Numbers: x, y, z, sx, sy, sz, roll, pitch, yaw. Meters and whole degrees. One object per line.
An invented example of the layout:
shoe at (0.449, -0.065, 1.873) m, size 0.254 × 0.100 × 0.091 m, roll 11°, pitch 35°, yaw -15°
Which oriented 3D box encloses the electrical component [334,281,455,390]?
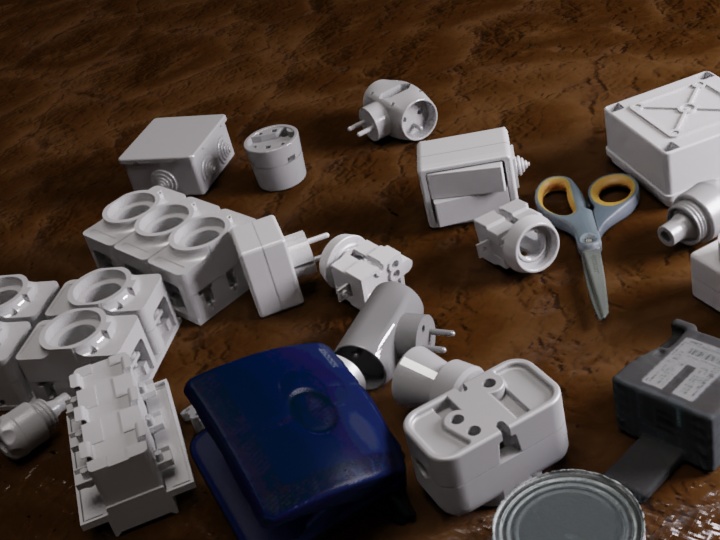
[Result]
electrical component at (0.030, 0.049, 0.794) m, size 0.079 × 0.043 × 0.077 m, roll 4°, pitch 38°, yaw 26°

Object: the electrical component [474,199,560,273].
electrical component at (0.128, -0.026, 0.865) m, size 0.066 × 0.048 × 0.055 m, roll -26°, pitch 27°, yaw -15°

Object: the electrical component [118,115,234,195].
electrical component at (-0.188, -0.118, 1.119) m, size 0.100 × 0.048 × 0.099 m, roll 0°, pitch 36°, yaw 21°

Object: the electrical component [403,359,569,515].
electrical component at (0.081, 0.107, 0.675) m, size 0.095 × 0.059 × 0.054 m, roll -26°, pitch 35°, yaw -16°

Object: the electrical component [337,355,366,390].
electrical component at (-0.033, 0.100, 0.745) m, size 0.043 × 0.043 × 0.081 m, roll 6°, pitch 39°, yaw 29°

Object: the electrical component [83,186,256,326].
electrical component at (-0.164, -0.020, 0.955) m, size 0.150 × 0.061 × 0.089 m, roll 20°, pitch 47°, yaw 41°

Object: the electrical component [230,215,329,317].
electrical component at (-0.060, -0.009, 0.895) m, size 0.077 × 0.065 × 0.047 m, roll -19°, pitch 34°, yaw -6°

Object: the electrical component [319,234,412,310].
electrical component at (0.000, 0.000, 0.878) m, size 0.066 × 0.048 × 0.055 m, roll -36°, pitch 46°, yaw -28°

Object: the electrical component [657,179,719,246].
electrical component at (0.260, -0.040, 0.836) m, size 0.062 × 0.043 × 0.043 m, roll -30°, pitch 36°, yaw -20°

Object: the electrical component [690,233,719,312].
electrical component at (0.271, -0.008, 0.753) m, size 0.047 × 0.076 × 0.066 m, roll -26°, pitch 35°, yaw -15°

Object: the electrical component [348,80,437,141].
electrical component at (0.026, -0.156, 1.097) m, size 0.079 × 0.043 × 0.077 m, roll -28°, pitch 36°, yaw -18°

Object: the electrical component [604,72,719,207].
electrical component at (0.283, -0.115, 0.923) m, size 0.109 × 0.056 × 0.108 m, roll -20°, pitch 34°, yaw -8°

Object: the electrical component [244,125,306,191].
electrical component at (-0.083, -0.111, 1.069) m, size 0.055 × 0.047 × 0.055 m, roll -10°, pitch 34°, yaw 7°

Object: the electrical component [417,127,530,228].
electrical component at (0.101, -0.080, 0.938) m, size 0.096 × 0.061 × 0.061 m, roll -9°, pitch 34°, yaw 9°

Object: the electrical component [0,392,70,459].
electrical component at (-0.246, 0.114, 0.816) m, size 0.035 × 0.035 × 0.061 m, roll 19°, pitch 44°, yaw 40°

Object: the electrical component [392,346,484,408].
electrical component at (0.056, 0.081, 0.737) m, size 0.055 × 0.045 × 0.045 m, roll 17°, pitch 45°, yaw 38°

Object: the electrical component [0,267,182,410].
electrical component at (-0.256, 0.056, 0.881) m, size 0.186 × 0.060 × 0.105 m, roll -4°, pitch 35°, yaw 16°

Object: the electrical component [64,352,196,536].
electrical component at (-0.168, 0.117, 0.755) m, size 0.079 × 0.063 × 0.121 m, roll -20°, pitch 34°, yaw -8°
